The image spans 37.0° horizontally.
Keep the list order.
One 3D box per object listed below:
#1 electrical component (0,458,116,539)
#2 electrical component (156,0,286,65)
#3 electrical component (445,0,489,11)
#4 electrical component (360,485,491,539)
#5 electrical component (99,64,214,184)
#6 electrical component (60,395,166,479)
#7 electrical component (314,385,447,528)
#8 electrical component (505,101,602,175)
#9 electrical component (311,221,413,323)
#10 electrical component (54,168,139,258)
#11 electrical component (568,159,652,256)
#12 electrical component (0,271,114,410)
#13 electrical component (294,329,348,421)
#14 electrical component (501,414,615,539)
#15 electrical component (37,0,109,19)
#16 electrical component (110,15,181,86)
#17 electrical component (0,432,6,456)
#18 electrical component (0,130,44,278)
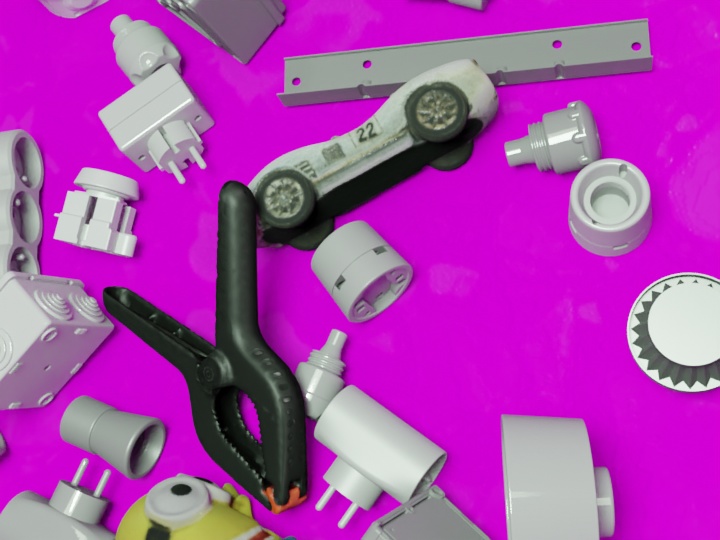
[{"bbox_3d":[-0.195,0.168,0.729,0.077,0.044,0.079,21,80,18],"label":"electrical component"},{"bbox_3d":[-0.123,-0.217,0.790,0.109,0.109,0.056,38,90,20],"label":"electrical component"},{"bbox_3d":[0.066,-0.212,0.781,0.065,0.044,0.044,18,79,12],"label":"electrical component"},{"bbox_3d":[0.038,0.180,0.654,0.062,0.096,0.061,41,114,20],"label":"electrical component"},{"bbox_3d":[-0.140,-0.098,0.792,0.066,0.047,0.076,-35,70,1],"label":"electrical component"},{"bbox_3d":[-0.173,0.112,0.743,0.065,0.044,0.044,18,79,22],"label":"electrical component"},{"bbox_3d":[0.003,0.128,0.696,0.077,0.043,0.079,34,84,19],"label":"electrical component"},{"bbox_3d":[0.130,-0.085,0.728,0.062,0.048,0.048,-13,72,16],"label":"electrical component"},{"bbox_3d":[0.000,0.000,0.728,0.055,0.055,0.047,-41,66,-1],"label":"electrical component"},{"bbox_3d":[-0.190,-0.043,0.789,0.066,0.048,0.055,12,85,16],"label":"electrical component"},{"bbox_3d":[0.164,-0.042,0.705,0.055,0.047,0.055,-4,74,12],"label":"electrical component"},{"bbox_3d":[-0.229,0.051,0.741,0.048,0.100,0.099,45,100,16],"label":"electrical component"},{"bbox_3d":[-0.026,0.070,0.724,0.035,0.035,0.061,20,77,18],"label":"electrical component"},{"bbox_3d":[0.117,0.138,0.635,0.060,0.108,0.108,-4,73,6],"label":"electrical component"},{"bbox_3d":[-0.234,-0.245,0.854,0.080,0.051,0.080,-4,74,12],"label":"electrical component"},{"bbox_3d":[-0.167,-0.169,0.821,0.043,0.043,0.062,-40,69,0],"label":"electrical component"},{"bbox_3d":[-0.285,0.123,0.759,0.047,0.055,0.055,-37,70,-3],"label":"electrical component"},{"bbox_3d":[-0.283,-0.035,0.804,0.074,0.052,0.138,-7,73,11],"label":"electrical component"}]
